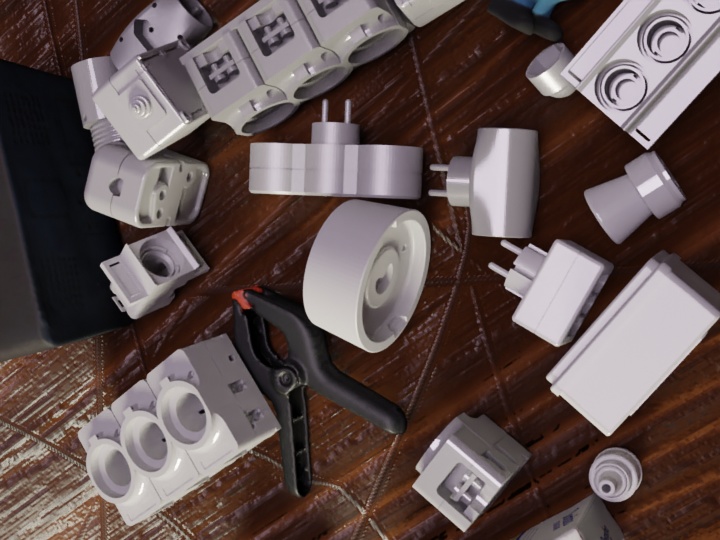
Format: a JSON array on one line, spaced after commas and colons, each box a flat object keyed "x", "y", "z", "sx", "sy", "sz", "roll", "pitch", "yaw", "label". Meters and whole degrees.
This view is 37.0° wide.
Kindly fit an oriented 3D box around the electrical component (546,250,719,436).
[{"x": 0.185, "y": 0.045, "z": 0.715, "sx": 0.056, "sy": 0.109, "sz": 0.108, "roll": 42, "pitch": 106, "yaw": 12, "label": "electrical component"}]

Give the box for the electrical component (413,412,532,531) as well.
[{"x": 0.079, "y": 0.140, "z": 0.772, "sx": 0.056, "sy": 0.089, "sz": 0.050, "roll": 39, "pitch": 106, "yaw": 15, "label": "electrical component"}]

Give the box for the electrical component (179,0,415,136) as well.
[{"x": -0.043, "y": -0.166, "z": 0.804, "sx": 0.150, "sy": 0.089, "sz": 0.061, "roll": -30, "pitch": 82, "yaw": 20, "label": "electrical component"}]

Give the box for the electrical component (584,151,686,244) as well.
[{"x": 0.190, "y": -0.050, "z": 0.742, "sx": 0.055, "sy": 0.045, "sz": 0.045, "roll": -34, "pitch": 81, "yaw": 19, "label": "electrical component"}]

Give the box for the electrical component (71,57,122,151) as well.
[{"x": -0.211, "y": -0.132, "z": 0.897, "sx": 0.043, "sy": 0.043, "sz": 0.081, "roll": -13, "pitch": 88, "yaw": 22, "label": "electrical component"}]

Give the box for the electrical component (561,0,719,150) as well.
[{"x": 0.207, "y": -0.152, "z": 0.720, "sx": 0.079, "sy": 0.063, "sz": 0.121, "roll": 45, "pitch": 107, "yaw": 14, "label": "electrical component"}]

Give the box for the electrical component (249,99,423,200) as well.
[{"x": -0.019, "y": -0.093, "z": 0.818, "sx": 0.138, "sy": 0.052, "sz": 0.073, "roll": 4, "pitch": 94, "yaw": 21, "label": "electrical component"}]

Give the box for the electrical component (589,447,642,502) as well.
[{"x": 0.176, "y": 0.145, "z": 0.748, "sx": 0.035, "sy": 0.061, "sz": 0.035, "roll": 1, "pitch": 93, "yaw": 21, "label": "electrical component"}]

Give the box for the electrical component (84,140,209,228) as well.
[{"x": -0.172, "y": -0.069, "z": 0.856, "sx": 0.059, "sy": 0.095, "sz": 0.053, "roll": 20, "pitch": 102, "yaw": 20, "label": "electrical component"}]

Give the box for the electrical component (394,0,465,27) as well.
[{"x": 0.042, "y": -0.235, "z": 0.783, "sx": 0.062, "sy": 0.061, "sz": 0.096, "roll": -29, "pitch": 77, "yaw": 13, "label": "electrical component"}]

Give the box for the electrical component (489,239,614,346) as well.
[{"x": 0.129, "y": 0.006, "z": 0.768, "sx": 0.077, "sy": 0.047, "sz": 0.065, "roll": 31, "pitch": 102, "yaw": 19, "label": "electrical component"}]

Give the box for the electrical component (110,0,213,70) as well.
[{"x": -0.149, "y": -0.173, "z": 0.871, "sx": 0.077, "sy": 0.043, "sz": 0.079, "roll": -40, "pitch": 87, "yaw": 19, "label": "electrical component"}]

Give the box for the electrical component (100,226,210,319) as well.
[{"x": -0.169, "y": 0.005, "z": 0.872, "sx": 0.042, "sy": 0.081, "sz": 0.063, "roll": 53, "pitch": 137, "yaw": 13, "label": "electrical component"}]

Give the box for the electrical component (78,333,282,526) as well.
[{"x": -0.150, "y": 0.130, "z": 0.859, "sx": 0.150, "sy": 0.062, "sz": 0.089, "roll": -38, "pitch": 79, "yaw": 32, "label": "electrical component"}]

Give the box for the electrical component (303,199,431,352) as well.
[{"x": 0.000, "y": 0.000, "z": 0.789, "sx": 0.060, "sy": 0.108, "sz": 0.108, "roll": 18, "pitch": 99, "yaw": 26, "label": "electrical component"}]

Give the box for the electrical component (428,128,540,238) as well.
[{"x": 0.088, "y": -0.064, "z": 0.782, "sx": 0.079, "sy": 0.043, "sz": 0.077, "roll": 5, "pitch": 95, "yaw": 22, "label": "electrical component"}]

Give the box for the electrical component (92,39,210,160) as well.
[{"x": -0.155, "y": -0.126, "z": 0.811, "sx": 0.061, "sy": 0.096, "sz": 0.061, "roll": -33, "pitch": 98, "yaw": 25, "label": "electrical component"}]
